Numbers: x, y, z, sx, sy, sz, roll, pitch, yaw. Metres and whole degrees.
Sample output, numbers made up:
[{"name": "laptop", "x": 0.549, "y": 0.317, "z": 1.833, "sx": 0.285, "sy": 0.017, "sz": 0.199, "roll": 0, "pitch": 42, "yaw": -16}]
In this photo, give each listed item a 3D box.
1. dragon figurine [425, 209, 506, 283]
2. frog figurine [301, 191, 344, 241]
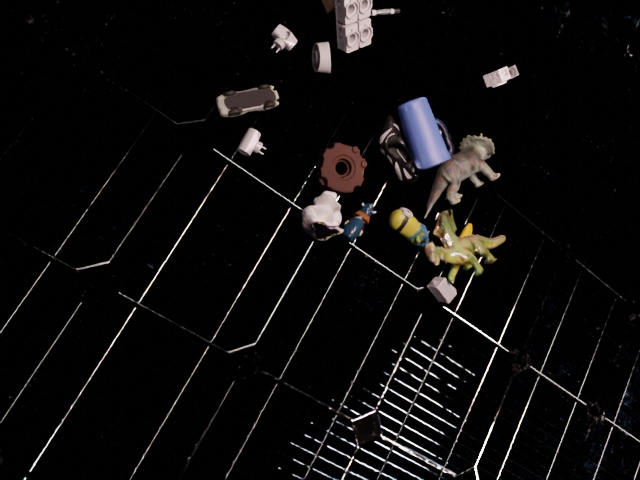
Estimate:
[{"name": "dragon figurine", "x": 0.510, "y": -0.003, "z": 1.843, "sx": 0.416, "sy": 0.242, "sz": 0.121, "roll": -35, "pitch": 8, "yaw": -36}, {"name": "frog figurine", "x": 0.005, "y": -0.084, "z": 1.673, "sx": 0.137, "sy": 0.163, "sz": 0.120, "roll": 5, "pitch": -39, "yaw": -16}]
